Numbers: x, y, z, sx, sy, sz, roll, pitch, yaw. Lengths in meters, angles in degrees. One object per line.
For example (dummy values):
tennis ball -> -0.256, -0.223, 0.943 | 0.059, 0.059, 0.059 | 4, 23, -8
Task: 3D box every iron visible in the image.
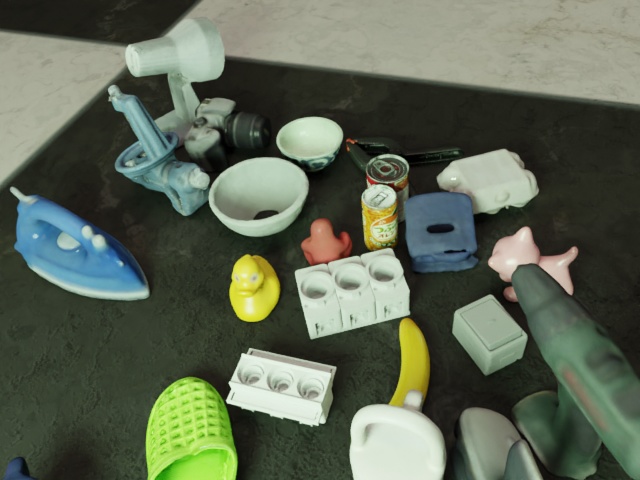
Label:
iron -> -0.385, 0.000, 0.909 | 0.257, 0.142, 0.119 | 20, 54, 24

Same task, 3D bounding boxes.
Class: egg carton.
egg carton -> 0.276, -0.090, 0.948 | 0.150, 0.069, 0.107 | -15, 48, -5

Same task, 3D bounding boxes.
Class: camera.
camera -> -0.172, -0.210, 1.098 | 0.136, 0.101, 0.143 | 8, 50, 15

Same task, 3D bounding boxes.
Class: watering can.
watering can -> 0.081, 0.234, 0.595 | 0.101, 0.194, 0.172 | -6, 47, 3

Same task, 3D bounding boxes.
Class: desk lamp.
desk lamp -> -0.280, -0.309, 1.126 | 0.203, 0.214, 0.117 | -37, 53, -23

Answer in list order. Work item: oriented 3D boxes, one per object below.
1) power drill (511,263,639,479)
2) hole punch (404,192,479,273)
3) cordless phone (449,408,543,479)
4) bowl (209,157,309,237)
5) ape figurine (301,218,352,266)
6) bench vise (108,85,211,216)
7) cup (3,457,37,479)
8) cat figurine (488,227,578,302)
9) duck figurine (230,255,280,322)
power drill -> 0.272, 0.163, 0.624 | 0.076, 0.209, 0.229 | -22, 49, -12
hole punch -> 0.185, -0.012, 0.874 | 0.108, 0.091, 0.101 | -5, 48, 4
cordless phone -> 0.195, 0.227, 0.592 | 0.094, 0.185, 0.147 | -14, 48, -4
bowl -> -0.098, -0.061, 0.970 | 0.167, 0.075, 0.167 | -4, 48, 5
ape figurine -> 0.008, 0.003, 0.885 | 0.077, 0.092, 0.076 | 3, 48, 11
bench vise -> -0.272, -0.161, 0.986 | 0.207, 0.220, 0.121 | 10, 50, 17
cup -> -0.332, 0.315, 0.647 | 0.092, 0.095, 0.117 | -15, 48, -6
cat figurine -> 0.295, 0.031, 0.802 | 0.127, 0.118, 0.067 | -2, 48, 6
duck figurine -> -0.103, 0.057, 0.855 | 0.077, 0.086, 0.104 | -1, 48, 7
